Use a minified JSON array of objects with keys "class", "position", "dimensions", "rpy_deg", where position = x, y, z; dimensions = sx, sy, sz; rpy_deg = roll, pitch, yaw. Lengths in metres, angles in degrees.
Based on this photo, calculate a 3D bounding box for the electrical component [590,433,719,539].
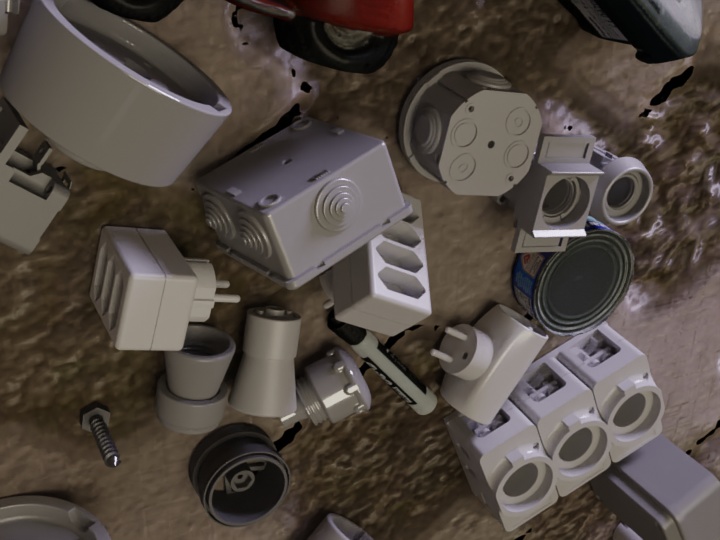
[{"class":"electrical component","position":[0.237,0.177,0.868],"dimensions":[0.057,0.113,0.078],"rpy_deg":[-37,127,-9]}]

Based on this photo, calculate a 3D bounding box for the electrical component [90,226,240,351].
[{"class":"electrical component","position":[-0.108,0.011,0.620],"dimensions":[0.077,0.065,0.047],"rpy_deg":[3,115,-30]}]

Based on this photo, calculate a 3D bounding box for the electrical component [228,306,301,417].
[{"class":"electrical component","position":[-0.058,0.056,0.683],"dimensions":[0.044,0.044,0.065],"rpy_deg":[3,102,-29]}]

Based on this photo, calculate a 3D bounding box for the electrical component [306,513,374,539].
[{"class":"electrical component","position":[-0.017,0.212,0.789],"dimensions":[0.055,0.055,0.047],"rpy_deg":[32,95,-37]}]

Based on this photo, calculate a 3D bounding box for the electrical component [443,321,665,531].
[{"class":"electrical component","position":[0.152,0.121,0.823],"dimensions":[0.150,0.061,0.089],"rpy_deg":[-30,126,-11]}]

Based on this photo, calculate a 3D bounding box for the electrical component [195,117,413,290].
[{"class":"electrical component","position":[-0.034,-0.042,0.609],"dimensions":[0.100,0.100,0.048],"rpy_deg":[-34,123,-22]}]

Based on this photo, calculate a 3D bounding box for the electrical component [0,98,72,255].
[{"class":"electrical component","position":[-0.191,-0.043,0.561],"dimensions":[0.064,0.042,0.081],"rpy_deg":[31,99,-38]}]

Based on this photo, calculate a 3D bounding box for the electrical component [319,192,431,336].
[{"class":"electrical component","position":[0.000,0.000,0.673],"dimensions":[0.047,0.083,0.076],"rpy_deg":[19,144,-34]}]

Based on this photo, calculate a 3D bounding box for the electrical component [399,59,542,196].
[{"class":"electrical component","position":[0.069,-0.087,0.670],"dimensions":[0.080,0.051,0.080],"rpy_deg":[-13,122,-22]}]

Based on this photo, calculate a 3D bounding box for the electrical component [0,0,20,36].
[{"class":"electrical component","position":[-0.189,-0.166,0.478],"dimensions":[0.063,0.079,0.121],"rpy_deg":[-16,126,-47]}]

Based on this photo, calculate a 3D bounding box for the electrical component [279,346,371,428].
[{"class":"electrical component","position":[-0.027,0.083,0.719],"dimensions":[0.062,0.048,0.048],"rpy_deg":[-27,126,-4]}]

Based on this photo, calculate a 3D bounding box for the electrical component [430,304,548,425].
[{"class":"electrical component","position":[0.083,0.061,0.764],"dimensions":[0.079,0.044,0.077],"rpy_deg":[25,103,-36]}]

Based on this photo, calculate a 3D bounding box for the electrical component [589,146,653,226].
[{"class":"electrical component","position":[0.166,-0.060,0.734],"dimensions":[0.066,0.055,0.048],"rpy_deg":[19,106,-35]}]

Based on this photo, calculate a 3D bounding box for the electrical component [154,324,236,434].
[{"class":"electrical component","position":[-0.103,0.068,0.668],"dimensions":[0.045,0.045,0.055],"rpy_deg":[-2,117,-28]}]

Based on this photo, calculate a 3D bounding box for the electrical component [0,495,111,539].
[{"class":"electrical component","position":[-0.204,0.196,0.649],"dimensions":[0.108,0.108,0.060],"rpy_deg":[-8,126,-25]}]

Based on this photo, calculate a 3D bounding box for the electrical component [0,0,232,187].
[{"class":"electrical component","position":[-0.125,-0.085,0.535],"dimensions":[0.108,0.108,0.060],"rpy_deg":[25,109,-36]}]

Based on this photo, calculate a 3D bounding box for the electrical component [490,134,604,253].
[{"class":"electrical component","position":[0.120,-0.055,0.707],"dimensions":[0.042,0.064,0.081],"rpy_deg":[-2,117,-28]}]

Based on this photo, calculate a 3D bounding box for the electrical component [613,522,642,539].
[{"class":"electrical component","position":[0.253,0.246,0.957],"dimensions":[0.040,0.046,0.040],"rpy_deg":[-13,122,-22]}]
